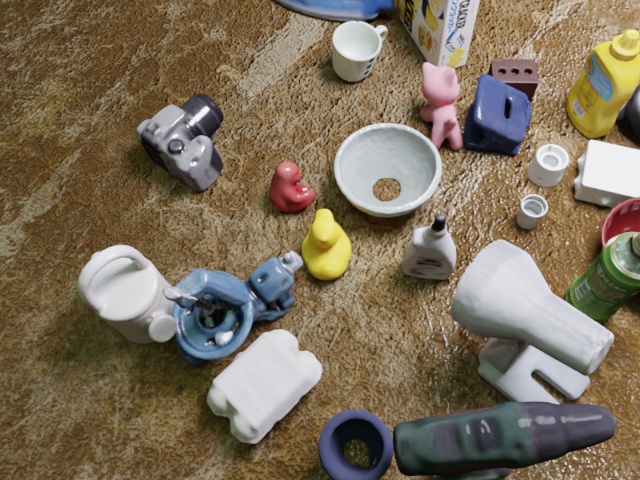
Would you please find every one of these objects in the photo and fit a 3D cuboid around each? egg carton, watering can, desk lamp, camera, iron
[{"bbox_3d":[-0.077,0.198,0.788,0.107,0.069,0.150,41,73,20],"label":"egg carton"},{"bbox_3d":[-0.260,0.073,0.791,0.172,0.194,0.101,19,67,13],"label":"watering can"},{"bbox_3d":[0.263,0.119,0.722,0.203,0.214,0.118,40,73,20],"label":"desk lamp"},{"bbox_3d":[-0.218,-0.180,0.961,0.143,0.101,0.137,35,72,18],"label":"camera"},{"bbox_3d":[0.018,-0.507,1.079,0.258,0.141,0.118,6,65,7],"label":"iron"}]

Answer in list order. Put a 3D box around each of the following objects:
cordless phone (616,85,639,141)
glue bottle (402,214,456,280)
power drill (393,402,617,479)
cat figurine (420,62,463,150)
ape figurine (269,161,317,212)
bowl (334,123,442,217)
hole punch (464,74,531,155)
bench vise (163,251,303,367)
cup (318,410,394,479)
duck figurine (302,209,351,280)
[{"bbox_3d":[0.560,-0.249,0.893,0.094,0.185,0.148,38,73,20],"label":"cordless phone"},{"bbox_3d":[0.158,0.008,0.805,0.078,0.173,0.037,3,65,6],"label":"glue bottle"},{"bbox_3d":[0.198,0.237,0.673,0.229,0.208,0.075,-8,64,0],"label":"power drill"},{"bbox_3d":[0.203,-0.229,0.946,0.067,0.118,0.127,-8,64,1],"label":"cat figurine"},{"bbox_3d":[-0.049,-0.090,0.911,0.076,0.092,0.077,-22,65,-6],"label":"ape figurine"},{"bbox_3d":[0.106,-0.100,0.915,0.167,0.075,0.167,-1,64,3],"label":"bowl"},{"bbox_3d":[0.297,-0.209,0.945,0.101,0.091,0.109,10,66,9],"label":"hole punch"},{"bbox_3d":[-0.126,0.066,0.771,0.121,0.220,0.208,32,71,18],"label":"bench vise"},{"bbox_3d":[0.050,0.281,0.725,0.091,0.095,0.117,-15,64,-3],"label":"cup"},{"bbox_3d":[0.008,0.003,0.866,0.077,0.086,0.104,-3,64,3],"label":"duck figurine"}]
